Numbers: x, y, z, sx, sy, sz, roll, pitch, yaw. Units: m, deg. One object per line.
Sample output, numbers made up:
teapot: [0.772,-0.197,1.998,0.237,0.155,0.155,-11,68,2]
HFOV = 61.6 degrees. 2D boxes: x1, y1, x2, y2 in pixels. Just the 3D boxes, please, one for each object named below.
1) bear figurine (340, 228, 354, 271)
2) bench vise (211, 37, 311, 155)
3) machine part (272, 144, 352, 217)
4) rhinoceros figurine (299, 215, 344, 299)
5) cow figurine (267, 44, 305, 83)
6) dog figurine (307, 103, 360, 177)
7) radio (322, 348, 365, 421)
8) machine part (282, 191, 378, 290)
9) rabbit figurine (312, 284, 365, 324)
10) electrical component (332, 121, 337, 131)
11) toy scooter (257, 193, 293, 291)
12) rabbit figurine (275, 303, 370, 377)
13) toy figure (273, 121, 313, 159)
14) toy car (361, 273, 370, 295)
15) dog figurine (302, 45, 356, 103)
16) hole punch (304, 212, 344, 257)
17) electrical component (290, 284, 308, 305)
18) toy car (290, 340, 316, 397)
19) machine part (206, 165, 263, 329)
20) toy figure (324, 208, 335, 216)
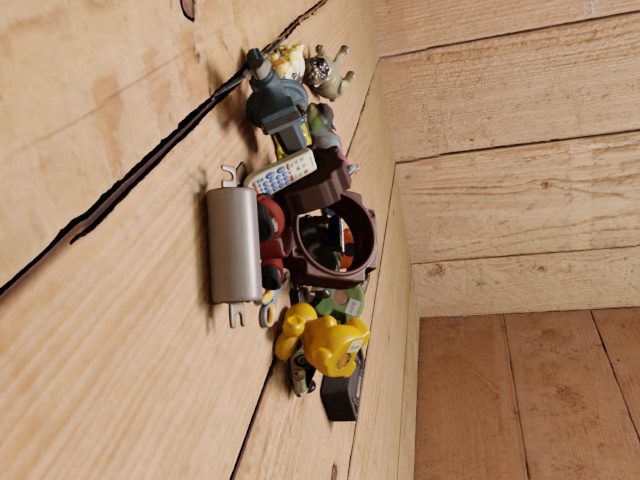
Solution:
bear figurine: [0.053,0.034,1.444,0.196,0.132,0.120,115,-26,-84]
bench vise: [-0.094,-0.271,0.970,0.223,0.129,0.241,41,24,-55]
machine part: [-0.027,-0.118,1.034,0.179,0.179,0.056,-77,153,-49]
rhinoceros figurine: [-0.006,0.035,1.189,0.073,0.112,0.190,124,-50,-78]
cow figurine: [-0.075,-0.359,1.155,0.167,0.068,0.098,-71,157,-55]
dog figurine: [-0.018,-0.211,1.262,0.219,0.191,0.108,51,19,5]
radio: [0.066,0.351,1.403,0.230,0.073,0.130,-71,152,-55]
machine part: [0.017,-0.006,1.103,0.087,0.201,0.201,-32,-127,59]
rabbit figurine: [0.040,0.147,1.290,0.170,0.121,0.159,108,-5,-68]
electrical component: [0.020,-0.291,1.510,0.078,0.045,0.102,40,46,-71]
toy scooter: [-0.089,-0.013,0.960,0.135,0.075,0.183,-72,156,-54]
rabbit figurine: [-0.016,0.191,1.061,0.162,0.173,0.121,-6,126,-42]
toy figure: [-0.060,-0.243,1.137,0.089,0.082,0.179,-75,152,-51]
toy car: [0.085,0.154,1.428,0.202,0.053,0.089,-58,165,-10]
dog figurine: [0.004,-0.421,1.437,0.190,0.121,0.172,-57,138,-44]
hole punch: [-0.003,-0.004,1.288,0.116,0.092,0.142,150,-65,-72]
electrical component: [-0.045,0.126,1.172,0.063,0.021,0.094,-22,105,-74]
toy car: [-0.025,0.250,1.146,0.202,0.056,0.073,-60,148,-63]
machine part: [-0.128,0.009,0.804,0.079,0.079,0.243,15,69,-74]
toy figure: [0.043,-0.117,1.512,0.058,0.064,0.154,40,25,-13]
